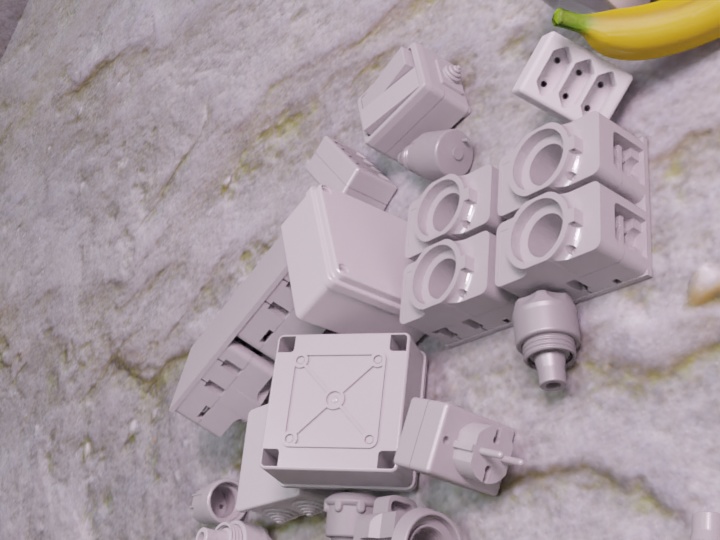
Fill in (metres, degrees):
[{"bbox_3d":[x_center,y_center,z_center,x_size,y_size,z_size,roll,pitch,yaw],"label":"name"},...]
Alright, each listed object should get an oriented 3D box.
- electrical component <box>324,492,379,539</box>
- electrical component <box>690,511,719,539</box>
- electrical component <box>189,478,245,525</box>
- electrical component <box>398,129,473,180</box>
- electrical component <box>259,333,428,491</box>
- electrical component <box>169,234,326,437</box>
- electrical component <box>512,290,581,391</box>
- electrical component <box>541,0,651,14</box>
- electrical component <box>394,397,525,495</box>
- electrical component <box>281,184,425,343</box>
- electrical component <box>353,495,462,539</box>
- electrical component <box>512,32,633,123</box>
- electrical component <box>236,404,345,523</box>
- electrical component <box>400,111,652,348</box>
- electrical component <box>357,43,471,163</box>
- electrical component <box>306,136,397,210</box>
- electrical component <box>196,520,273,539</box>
[{"bbox_3d":[-0.004,0.196,0.791,0.048,0.048,0.062,-17,63,50],"label":"electrical component"},{"bbox_3d":[0.179,0.156,0.554,0.048,0.048,0.062,-25,43,46],"label":"electrical component"},{"bbox_3d":[-0.128,0.209,0.963,0.046,0.040,0.040,-24,50,54],"label":"electrical component"},{"bbox_3d":[0.059,-0.094,0.892,0.078,0.040,0.040,3,72,56],"label":"electrical component"},{"bbox_3d":[-0.011,0.106,0.803,0.109,0.056,0.108,-2,63,18],"label":"electrical component"},{"bbox_3d":[-0.084,0.050,0.953,0.186,0.060,0.105,-50,15,23],"label":"electrical component"},{"bbox_3d":[0.123,0.048,0.705,0.043,0.043,0.062,-33,46,40],"label":"electrical component"},{"bbox_3d":[0.165,-0.220,0.766,0.060,0.108,0.108,-56,33,3],"label":"electrical component"},{"bbox_3d":[0.074,0.119,0.707,0.077,0.066,0.047,1,70,55],"label":"electrical component"},{"bbox_3d":[0.000,0.000,0.852,0.056,0.109,0.108,-47,37,30],"label":"electrical component"},{"bbox_3d":[0.033,0.192,0.728,0.057,0.058,0.078,-23,52,50],"label":"electrical component"},{"bbox_3d":[0.149,-0.133,0.775,0.047,0.066,0.076,-61,4,7],"label":"electrical component"},{"bbox_3d":[-0.053,0.154,0.881,0.100,0.048,0.099,-26,50,45],"label":"electrical component"},{"bbox_3d":[0.109,-0.025,0.757,0.186,0.060,0.105,-25,50,45],"label":"electrical component"},{"bbox_3d":[0.046,-0.147,0.925,0.096,0.061,0.061,-42,39,32],"label":"electrical component"},{"bbox_3d":[-0.018,-0.068,0.979,0.075,0.047,0.083,-58,34,13],"label":"electrical component"},{"bbox_3d":[-0.107,0.229,0.896,0.043,0.062,0.043,-33,45,40],"label":"electrical component"}]
